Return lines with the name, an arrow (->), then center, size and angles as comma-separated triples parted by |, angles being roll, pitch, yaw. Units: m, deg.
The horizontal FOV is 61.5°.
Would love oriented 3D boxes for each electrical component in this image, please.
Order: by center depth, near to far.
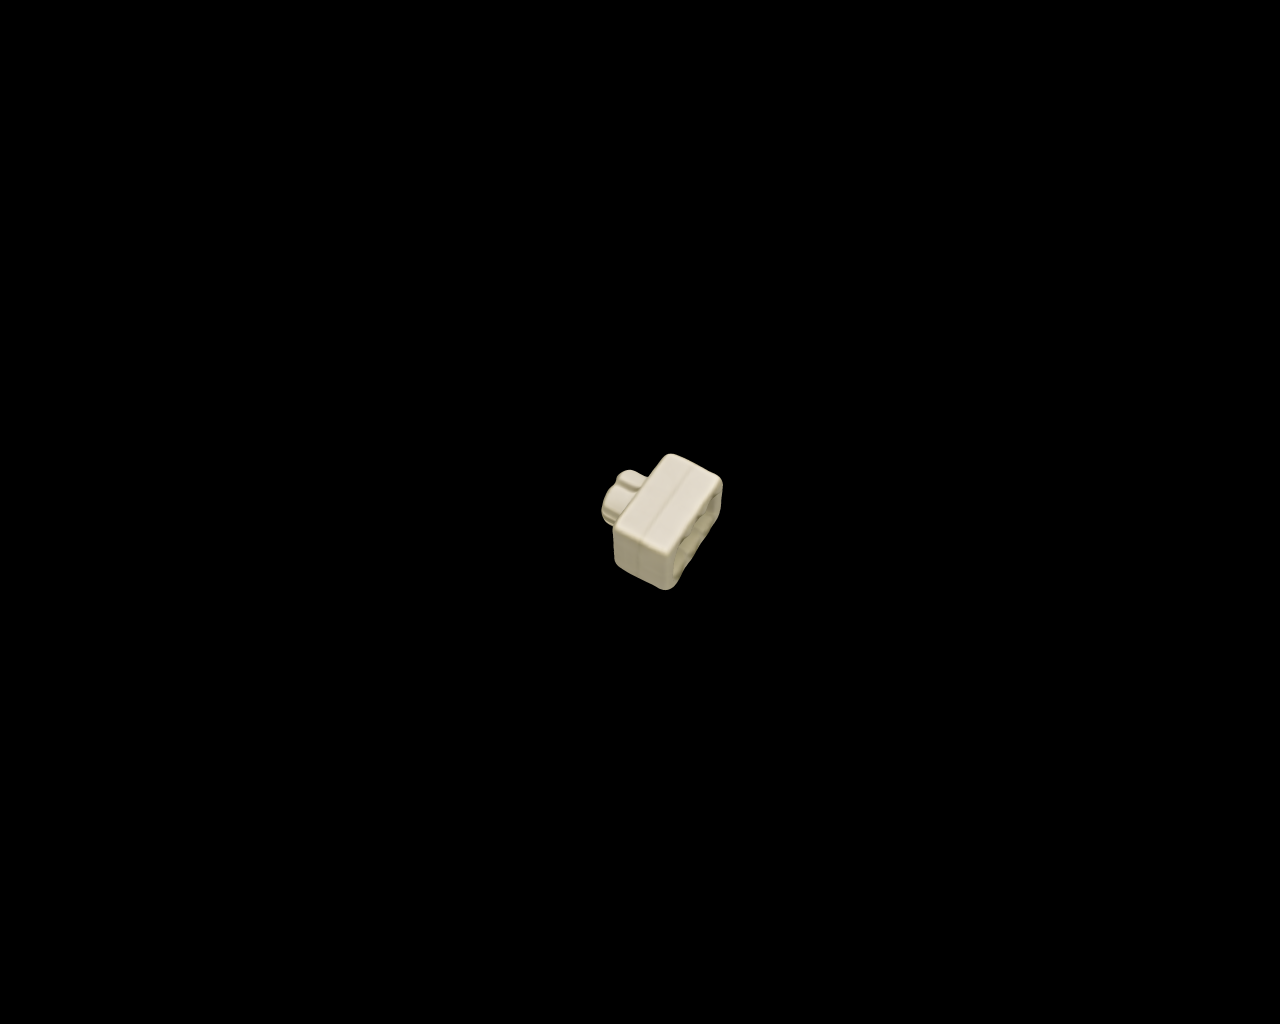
electrical component -> 0.001, -0.003, 0.650 | 0.077, 0.066, 0.047 | 28, -28, 16
